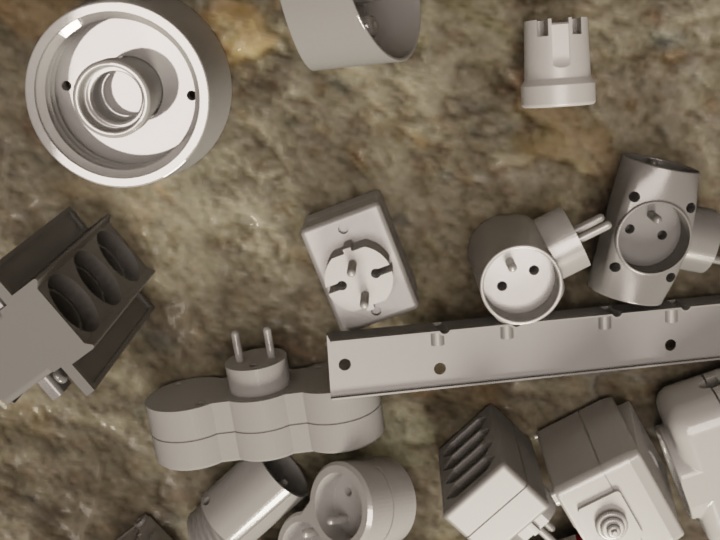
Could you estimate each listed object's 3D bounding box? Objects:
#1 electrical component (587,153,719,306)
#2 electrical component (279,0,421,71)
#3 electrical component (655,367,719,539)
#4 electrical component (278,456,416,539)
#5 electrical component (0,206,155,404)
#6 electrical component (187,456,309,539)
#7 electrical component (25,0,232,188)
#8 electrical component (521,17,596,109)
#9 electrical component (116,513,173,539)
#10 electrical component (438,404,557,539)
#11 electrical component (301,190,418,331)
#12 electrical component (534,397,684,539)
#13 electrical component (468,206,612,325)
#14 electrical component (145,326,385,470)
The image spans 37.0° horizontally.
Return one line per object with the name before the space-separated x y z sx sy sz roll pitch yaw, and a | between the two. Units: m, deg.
electrical component | 0.176 -0.020 0.604 0.079 0.044 0.077 10 105 -6
electrical component | -0.008 -0.151 0.548 0.064 0.099 0.099 -10 105 11
electrical component | 0.214 0.110 0.634 0.059 0.053 0.095 -21 104 8
electrical component | -0.008 0.170 0.658 0.074 0.052 0.138 4 129 -45
electrical component | -0.164 0.020 0.588 0.063 0.121 0.078 -35 102 14
electrical component | -0.075 0.147 0.662 0.081 0.043 0.043 -43 100 13
electrical component | -0.128 -0.096 0.584 0.108 0.060 0.108 1 106 2
electrical component | 0.107 -0.112 0.583 0.040 0.040 0.046 -3 100 3
electrical component | -0.143 0.205 0.671 0.096 0.061 0.061 -38 101 12
electrical component | 0.089 0.133 0.630 0.076 0.083 0.047 43 103 -10
electrical component | 0.000 0.000 0.599 0.047 0.076 0.065 -20 104 7
electrical component | 0.146 0.123 0.618 0.061 0.096 0.061 -29 103 10
electrical component | 0.100 -0.010 0.592 0.079 0.077 0.043 -27 103 8
electrical component | -0.058 0.069 0.633 0.138 0.052 0.073 -7 106 4
